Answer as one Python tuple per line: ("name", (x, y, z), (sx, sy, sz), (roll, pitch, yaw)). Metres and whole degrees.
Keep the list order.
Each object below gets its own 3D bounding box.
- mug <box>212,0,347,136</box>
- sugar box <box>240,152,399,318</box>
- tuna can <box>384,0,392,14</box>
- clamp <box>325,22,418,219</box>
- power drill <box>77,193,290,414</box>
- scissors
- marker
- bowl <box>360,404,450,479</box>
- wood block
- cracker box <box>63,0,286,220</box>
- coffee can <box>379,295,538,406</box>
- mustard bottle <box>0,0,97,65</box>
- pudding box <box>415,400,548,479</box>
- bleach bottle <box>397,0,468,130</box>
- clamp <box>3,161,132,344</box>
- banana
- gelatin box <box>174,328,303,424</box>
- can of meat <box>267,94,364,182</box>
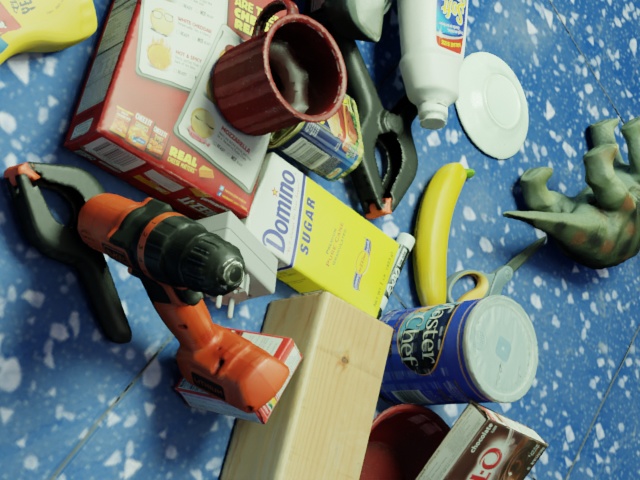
("mug", (-0.038, -0.148, 0.913), (0.093, 0.082, 0.117), (5, 78, -42))
("sugar box", (-0.007, 0.001, 1.029), (0.176, 0.048, 0.093), (35, 60, -32))
("tuna can", (0.036, -0.272, 1.129), (0.085, 0.034, 0.086), (9, 75, -39))
("clamp", (0.058, -0.127, 1.117), (0.164, 0.036, 0.210), (26, 62, -33))
("power drill", (-0.093, 0.050, 0.830), (0.057, 0.185, 0.187), (-43, 129, -23))
("scissors", (0.211, 0.060, 1.224), (0.201, 0.016, 0.096), (-14, 92, -41))
("marker", (0.069, 0.045, 1.103), (0.020, 0.020, 0.121), (43, 57, -26))
("bowl", (0.072, 0.242, 1.041), (0.161, 0.055, 0.162), (9, 75, -39))
("wood block", (-0.014, 0.162, 0.962), (0.090, 0.090, 0.206), (30, 63, -32))
("cracker box", (-0.117, -0.142, 0.947), (0.164, 0.072, 0.213), (30, 62, -34))
("coffee can", (0.129, 0.113, 1.060), (0.102, 0.141, 0.103), (9, 75, -39))
("mustard bottle", (-0.272, -0.176, 0.828), (0.191, 0.058, 0.096), (-31, 102, -40))
("pudding box", (0.150, 0.218, 1.015), (0.089, 0.039, 0.113), (27, 98, -35))
("bleach bottle", (0.123, -0.234, 1.148), (0.102, 0.068, 0.251), (27, 58, -50))
("clamp", (-0.184, -0.011, 0.885), (0.171, 0.039, 0.120), (55, 45, -27))
("banana", (0.132, -0.011, 1.156), (0.069, 0.037, 0.197), (33, 61, -30))
("gelatin box", (-0.070, 0.115, 0.922), (0.073, 0.089, 0.030), (-59, 138, -32))
("can of meat", (-0.007, -0.115, 1.030), (0.083, 0.058, 0.102), (31, 38, -35))
